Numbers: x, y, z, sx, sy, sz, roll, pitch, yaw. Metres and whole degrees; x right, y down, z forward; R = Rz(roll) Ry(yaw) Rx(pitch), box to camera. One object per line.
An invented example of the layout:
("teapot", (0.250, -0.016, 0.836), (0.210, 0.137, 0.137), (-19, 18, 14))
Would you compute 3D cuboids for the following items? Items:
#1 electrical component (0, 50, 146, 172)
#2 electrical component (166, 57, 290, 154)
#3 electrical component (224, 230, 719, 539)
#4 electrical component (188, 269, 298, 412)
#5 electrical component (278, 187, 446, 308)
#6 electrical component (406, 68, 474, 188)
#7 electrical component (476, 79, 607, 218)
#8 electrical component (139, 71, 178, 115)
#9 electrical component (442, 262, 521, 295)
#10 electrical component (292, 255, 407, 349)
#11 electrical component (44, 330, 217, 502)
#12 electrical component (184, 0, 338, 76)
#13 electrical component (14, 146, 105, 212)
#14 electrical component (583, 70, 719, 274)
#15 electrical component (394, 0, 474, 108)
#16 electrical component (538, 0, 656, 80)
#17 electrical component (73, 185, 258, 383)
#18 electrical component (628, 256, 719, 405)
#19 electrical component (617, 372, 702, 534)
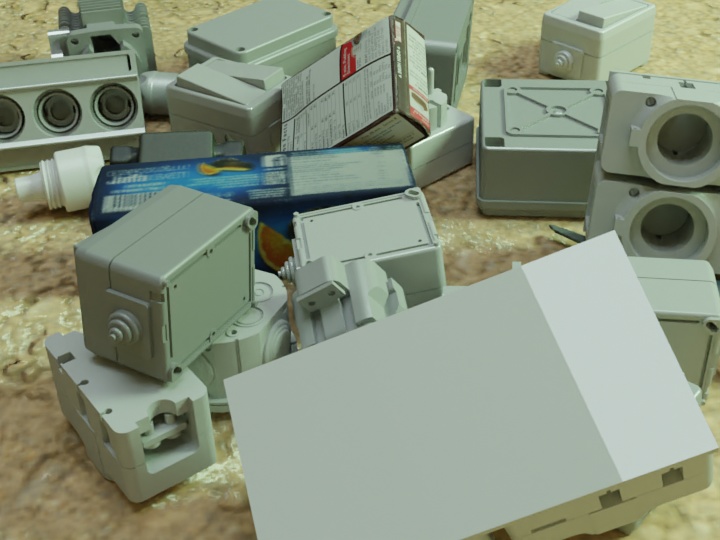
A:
("electrical component", (-0.226, -0.120, 0.811), (0.121, 0.078, 0.063), (-8, 14, -8))
("electrical component", (-0.101, -0.124, 0.814), (0.096, 0.061, 0.062), (19, 41, 26))
("electrical component", (0.046, 0.073, 0.473), (0.186, 0.060, 0.105), (-21, 58, 6))
("electrical component", (-0.076, 0.037, 0.598), (0.080, 0.051, 0.080), (-1, 36, 1))
("electrical component", (0.000, 0.000, 0.643), (0.096, 0.061, 0.061), (-12, 38, -1))
("electrical component", (0.044, -0.107, 0.771), (0.066, 0.076, 0.047), (-28, 43, -32))
("electrical component", (0.137, -0.088, 0.758), (0.109, 0.056, 0.108), (2, 36, 5))
("electrical component", (-0.147, -0.141, 0.863), (0.061, 0.035, 0.035), (4, 36, 4))
("electrical component", (0.075, 0.035, 0.603), (0.064, 0.042, 0.081), (0, 35, 8))
("electrical component", (-0.002, 0.036, 0.583), (0.058, 0.078, 0.057), (-27, 50, 19))
("electrical component", (-0.117, 0.070, 0.550), (0.050, 0.055, 0.089), (-24, 41, -28))
("electrical component", (-0.081, -0.180, 0.894), (0.078, 0.057, 0.113), (29, 46, 35))
("electrical component", (-0.207, -0.061, 0.747), (0.062, 0.043, 0.043), (-13, 37, -12))
("electrical component", (0.236, -0.051, 0.641), (0.186, 0.105, 0.060), (8, 23, 7))
("electrical component", (0.053, -0.170, 0.858), (0.057, 0.078, 0.113), (8, 37, 9))
("electrical component", (0.195, -0.195, 0.901), (0.096, 0.061, 0.062), (-31, 45, -34))
("electrical component", (-0.101, 0.007, 0.534), (0.061, 0.061, 0.096), (18, 36, 21))
("electrical component", (0.157, 0.030, 0.589), (0.096, 0.061, 0.061), (3, 36, 7))
("electrical component", (0.121, 0.076, 0.526), (0.096, 0.061, 0.062), (25, 44, 33))
